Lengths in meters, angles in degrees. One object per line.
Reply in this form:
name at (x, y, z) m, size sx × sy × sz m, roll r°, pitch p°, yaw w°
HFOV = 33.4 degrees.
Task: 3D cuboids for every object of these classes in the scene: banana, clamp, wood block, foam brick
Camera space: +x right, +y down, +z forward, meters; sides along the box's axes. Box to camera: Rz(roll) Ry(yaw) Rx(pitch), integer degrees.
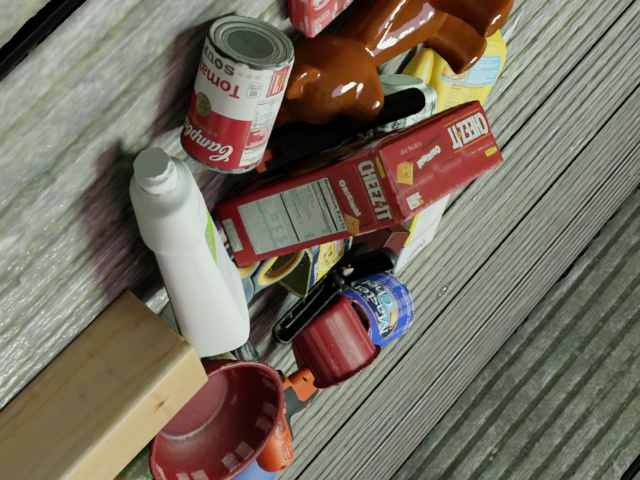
banana at (0.062, -0.117, 1.149) m, size 0.198 × 0.037 × 0.069 m, roll -50°, pitch 162°, yaw -5°
clamp at (0.013, 0.050, 1.247) m, size 0.164 × 0.036 × 0.210 m, roll -36°, pitch -173°, yaw 4°
wood block at (-0.207, 0.158, 0.949) m, size 0.206 × 0.090 × 0.091 m, roll -45°, pitch 160°, yaw -17°
foam brick at (0.073, -0.004, 1.362) m, size 0.053 × 0.051 × 0.078 m, roll -56°, pitch 161°, yaw 11°
clamp at (0.014, -0.104, 0.975) m, size 0.120 × 0.039 × 0.171 m, roll -12°, pitch -165°, yaw 45°

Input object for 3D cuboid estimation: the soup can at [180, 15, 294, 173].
soup can at (-0.064, -0.111, 0.816) m, size 0.068 × 0.068 × 0.102 m, roll -33°, pitch 153°, yaw -44°

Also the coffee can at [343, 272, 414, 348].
coffee can at (0.051, 0.105, 1.433) m, size 0.140 × 0.103 × 0.103 m, roll -21°, pitch 145°, yaw -57°

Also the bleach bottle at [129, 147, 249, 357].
bleach bottle at (-0.113, 0.002, 0.894) m, size 0.068 × 0.102 × 0.251 m, roll -15°, pitch 148°, yaw -3°

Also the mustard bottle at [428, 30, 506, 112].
mustard bottle at (0.155, -0.186, 1.184) m, size 0.096 × 0.058 × 0.192 m, roll 0°, pitch 127°, yaw -32°

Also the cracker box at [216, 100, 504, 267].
cracker box at (0.033, -0.053, 0.977) m, size 0.214 × 0.072 × 0.163 m, roll -16°, pitch -170°, yaw 44°

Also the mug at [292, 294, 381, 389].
mug at (0.020, 0.112, 1.274) m, size 0.093 × 0.081 × 0.117 m, roll -18°, pitch -165°, yaw 48°

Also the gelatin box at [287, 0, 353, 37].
gelatin box at (0.011, -0.216, 0.855) m, size 0.089 × 0.030 × 0.073 m, roll -46°, pitch 160°, yaw -19°

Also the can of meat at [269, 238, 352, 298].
can of meat at (-0.008, 0.001, 1.176) m, size 0.083 × 0.057 × 0.102 m, roll -43°, pitch 159°, yaw -28°

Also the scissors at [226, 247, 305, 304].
scissors at (-0.096, 0.057, 1.124) m, size 0.096 × 0.016 × 0.202 m, roll 17°, pitch 130°, yaw -44°

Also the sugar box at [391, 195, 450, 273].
sugar box at (0.132, -0.039, 1.446) m, size 0.093 × 0.048 × 0.176 m, roll -40°, pitch 162°, yaw -32°

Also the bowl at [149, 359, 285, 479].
bowl at (-0.115, 0.177, 1.078) m, size 0.161 × 0.055 × 0.162 m, roll -24°, pitch 132°, yaw -31°

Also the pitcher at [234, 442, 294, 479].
pitcher at (-0.144, 0.324, 1.355) m, size 0.243 × 0.145 × 0.149 m, roll -56°, pitch -158°, yaw 3°

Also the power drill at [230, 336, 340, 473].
power drill at (-0.047, 0.160, 1.299) m, size 0.187 × 0.057 × 0.184 m, roll -43°, pitch 123°, yaw -52°
